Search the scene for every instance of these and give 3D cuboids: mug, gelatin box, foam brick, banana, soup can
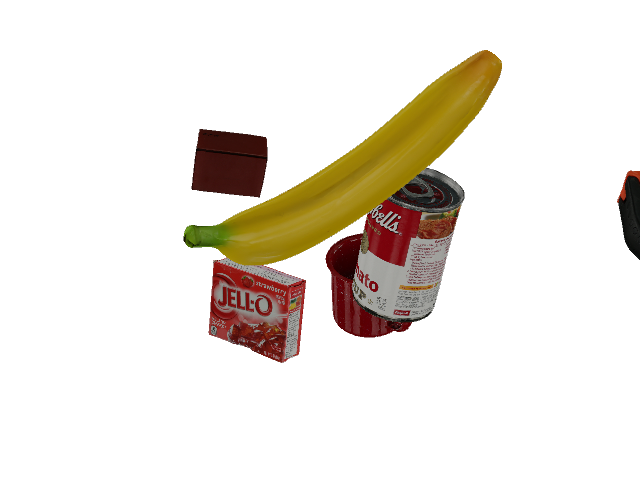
[{"bbox_3d":[0.061,0.057,1.157,0.093,0.081,0.117,-26,42,-29],"label":"mug"},{"bbox_3d":[-0.058,0.060,0.957,0.089,0.073,0.030,18,22,31],"label":"gelatin box"},{"bbox_3d":[-0.099,-0.085,1.170,0.078,0.051,0.053,7,29,-5],"label":"foam brick"},{"bbox_3d":[0.019,-0.037,0.602,0.198,0.037,0.069,-33,-13,-1],"label":"banana"},{"bbox_3d":[0.065,0.002,0.812,0.068,0.102,0.068,8,30,-5],"label":"soup can"}]

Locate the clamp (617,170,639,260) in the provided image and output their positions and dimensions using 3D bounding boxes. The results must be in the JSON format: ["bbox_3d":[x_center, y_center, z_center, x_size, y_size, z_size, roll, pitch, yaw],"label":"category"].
[{"bbox_3d":[0.267,0.013,0.703,0.120,0.039,0.171,-5,45,-24],"label":"clamp"}]
